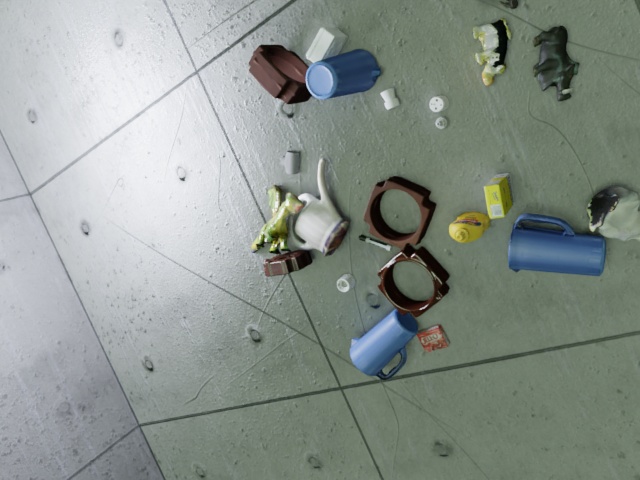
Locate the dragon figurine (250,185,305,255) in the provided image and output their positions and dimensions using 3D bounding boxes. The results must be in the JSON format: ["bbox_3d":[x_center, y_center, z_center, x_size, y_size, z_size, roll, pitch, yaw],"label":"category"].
[{"bbox_3d":[-0.170,-0.079,1.877,0.408,0.122,0.245,-10,70,60],"label":"dragon figurine"}]

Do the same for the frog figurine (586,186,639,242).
[{"bbox_3d":[0.796,-0.065,1.357,0.159,0.124,0.135,15,108,-14],"label":"frog figurine"}]

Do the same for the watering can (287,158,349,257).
[{"bbox_3d":[0.005,-0.090,1.781,0.226,0.105,0.341,37,121,16],"label":"watering can"}]
